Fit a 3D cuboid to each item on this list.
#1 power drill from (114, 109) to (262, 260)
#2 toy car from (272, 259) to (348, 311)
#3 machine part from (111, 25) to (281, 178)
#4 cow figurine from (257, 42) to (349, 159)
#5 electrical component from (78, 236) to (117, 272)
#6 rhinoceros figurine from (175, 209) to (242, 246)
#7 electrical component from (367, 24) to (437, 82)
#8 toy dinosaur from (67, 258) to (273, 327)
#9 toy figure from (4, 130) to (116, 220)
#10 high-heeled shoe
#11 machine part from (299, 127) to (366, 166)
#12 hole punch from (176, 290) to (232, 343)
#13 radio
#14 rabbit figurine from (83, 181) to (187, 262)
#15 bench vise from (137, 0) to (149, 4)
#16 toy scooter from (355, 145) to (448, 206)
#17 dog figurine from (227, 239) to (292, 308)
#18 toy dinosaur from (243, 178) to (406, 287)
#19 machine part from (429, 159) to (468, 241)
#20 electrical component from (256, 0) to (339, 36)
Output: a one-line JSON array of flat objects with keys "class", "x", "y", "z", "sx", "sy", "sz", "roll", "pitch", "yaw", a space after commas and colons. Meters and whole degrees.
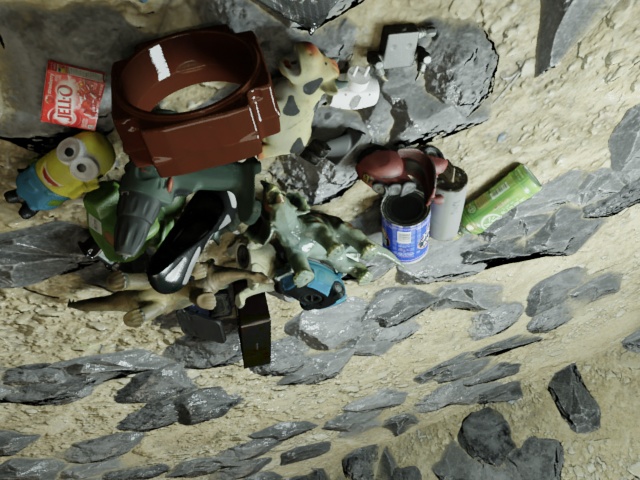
[{"class": "power drill", "x": -0.197, "y": -0.073, "z": 0.818, "sx": 0.207, "sy": 0.232, "sz": 0.086, "roll": 7, "pitch": 165, "yaw": -22}, {"class": "toy car", "x": -0.021, "y": 0.077, "z": 1.122, "sx": 0.109, "sy": 0.103, "sz": 0.161, "roll": -28, "pitch": 134, "yaw": 36}, {"class": "machine part", "x": -0.163, "y": -0.188, "z": 0.699, "sx": 0.201, "sy": 0.201, "sz": 0.087, "roll": -14, "pitch": 142, "yaw": -5}, {"class": "cow figurine", "x": -0.035, "y": -0.212, "z": 0.822, "sx": 0.127, "sy": 0.085, "sz": 0.194, "roll": -7, "pitch": 146, "yaw": -18}, {"class": "electrical component", "x": -0.369, "y": -0.005, "z": 0.981, "sx": 0.119, "sy": 0.048, "sz": 0.074, "roll": -46, "pitch": 144, "yaw": -2}, {"class": "rhinoceros figurine", "x": -0.230, "y": -0.012, "z": 1.001, "sx": 0.190, "sy": 0.073, "sz": 0.112, "roll": -26, "pitch": 159, "yaw": 22}, {"class": "electrical component", "x": 0.125, "y": -0.286, "z": 0.825, "sx": 0.102, "sy": 0.045, "sz": 0.078, "roll": -6, "pitch": 144, "yaw": -16}, {"class": "toy dinosaur", "x": -0.315, "y": 0.100, "z": 1.040, "sx": 0.472, "sy": 0.105, "sz": 0.198, "roll": -7, "pitch": 180, "yaw": 10}, {"class": "toy figure", "x": -0.394, "y": -0.103, "z": 0.817, "sx": 0.180, "sy": 0.089, "sz": 0.082, "roll": -29, "pitch": 128, "yaw": 21}, {"class": "high-heeled shoe", "x": -0.209, "y": -0.032, "z": 0.866, "sx": 0.086, "sy": 0.248, "sz": 0.145, "roll": 12, "pitch": 171, "yaw": 14}, {"class": "machine part", "x": 0.025, "y": -0.157, "z": 0.924, "sx": 0.084, "sy": 0.039, "sz": 0.139, "roll": -40, "pitch": 171, "yaw": 37}, {"class": "hole punch", "x": -0.265, "y": 0.170, "z": 1.250, "sx": 0.116, "sy": 0.092, "sz": 0.142, "roll": 11, "pitch": 146, "yaw": 6}, {"class": "radio", "x": -0.161, "y": 0.197, "z": 1.275, "sx": 0.073, "sy": 0.131, "sz": 0.229, "roll": -8, "pitch": 144, "yaw": -13}, {"class": "rabbit figurine", "x": -0.282, "y": -0.039, "z": 0.895, "sx": 0.170, "sy": 0.121, "sz": 0.159, "roll": -47, "pitch": 161, "yaw": -38}, {"class": "bench vise", "x": -0.163, "y": -0.364, "z": 0.535, "sx": 0.224, "sy": 0.129, "sz": 0.240, "roll": -30, "pitch": 149, "yaw": 18}, {"class": "toy scooter", "x": 0.162, "y": -0.115, "z": 0.993, "sx": 0.184, "sy": 0.135, "sz": 0.075, "roll": -6, "pitch": 144, "yaw": -14}, {"class": "dog figurine", "x": -0.095, "y": 0.053, "z": 1.157, "sx": 0.190, "sy": 0.121, "sz": 0.172, "roll": -8, "pitch": 149, "yaw": -37}, {"class": "toy dinosaur", "x": 0.004, "y": -0.006, "z": 1.059, "sx": 0.131, "sy": 0.192, "sz": 0.404, "roll": -49, "pitch": 147, "yaw": 19}, {"class": "machine part", "x": 0.266, "y": -0.075, "z": 1.137, "sx": 0.079, "sy": 0.079, "sz": 0.243, "roll": -14, "pitch": 145, "yaw": -5}, {"class": "electrical component", "x": -0.028, "y": -0.341, "z": 0.676, "sx": 0.134, "sy": 0.058, "sz": 0.115, "roll": 17, "pitch": 130, "yaw": -39}]
